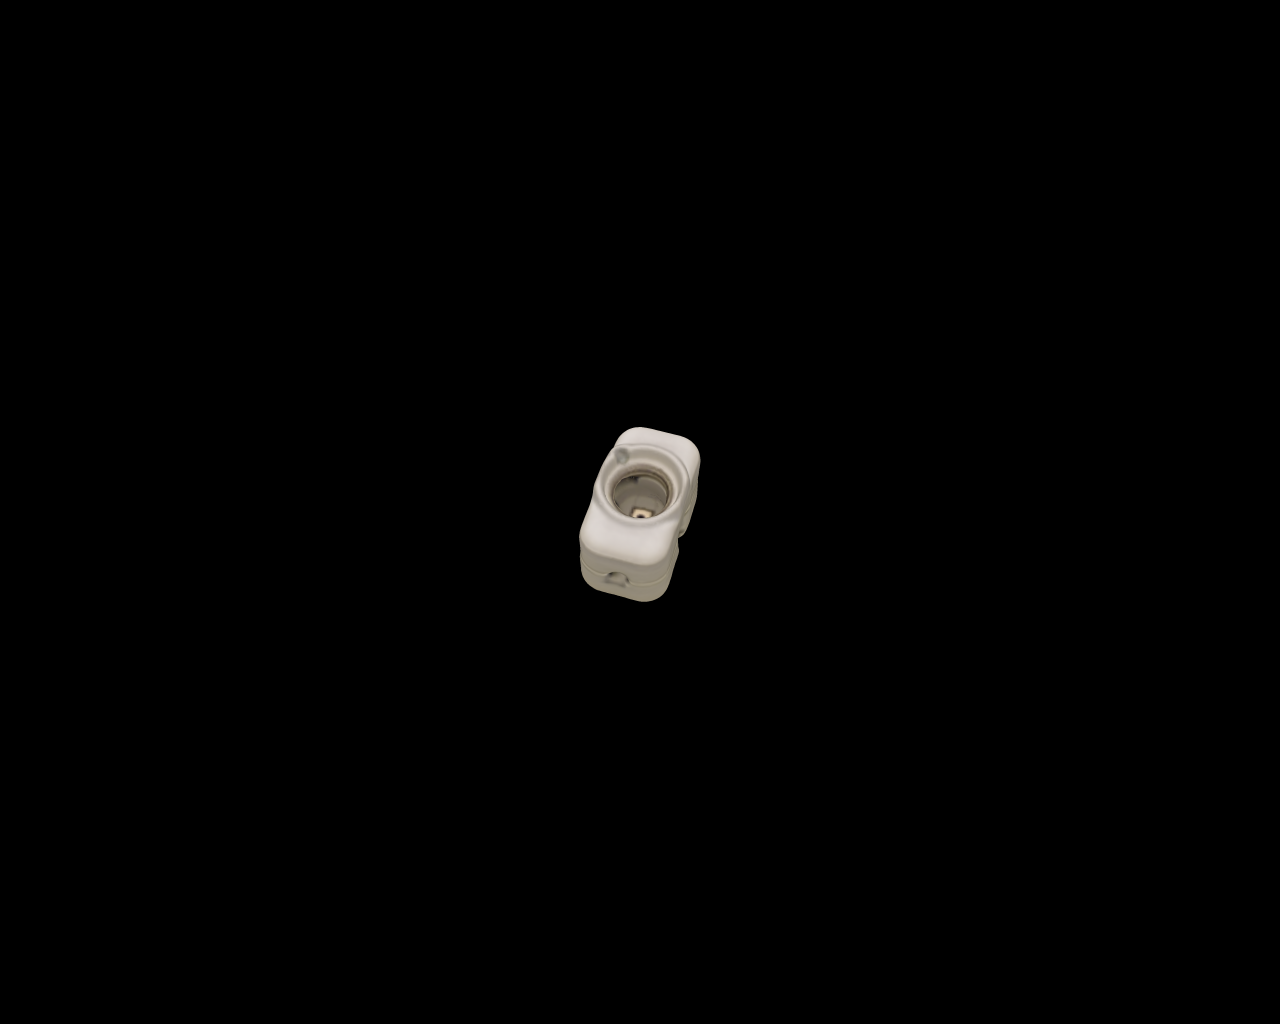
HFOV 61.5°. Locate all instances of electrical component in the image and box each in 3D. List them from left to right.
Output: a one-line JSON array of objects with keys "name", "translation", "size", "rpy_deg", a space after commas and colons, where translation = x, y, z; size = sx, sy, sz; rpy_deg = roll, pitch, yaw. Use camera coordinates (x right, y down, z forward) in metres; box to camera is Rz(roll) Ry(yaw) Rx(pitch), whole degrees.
[{"name": "electrical component", "translation": [0.001, -0.003, 0.650], "size": [0.054, 0.095, 0.059], "rpy_deg": [15, -32, 9]}]
